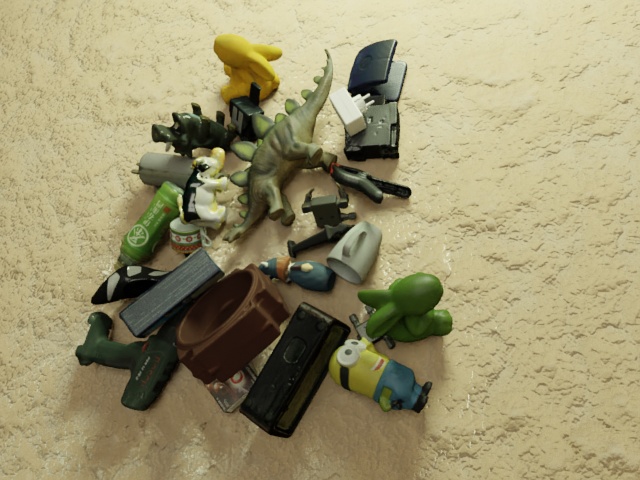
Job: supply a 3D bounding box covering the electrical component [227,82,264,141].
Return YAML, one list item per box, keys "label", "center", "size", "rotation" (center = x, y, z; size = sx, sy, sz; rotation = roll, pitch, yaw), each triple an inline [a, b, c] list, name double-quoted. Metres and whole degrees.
- label: "electrical component"
  center: [-0.161, -0.283, 1.182]
  size: [0.048, 0.119, 0.075]
  rotation: [-26, 61, -36]

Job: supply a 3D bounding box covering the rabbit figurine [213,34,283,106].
- label: "rabbit figurine"
  center: [-0.167, -0.382, 1.190]
  size: [0.163, 0.173, 0.122]
  rotation: [7, 68, 22]

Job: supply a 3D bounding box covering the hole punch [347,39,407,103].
- label: "hole punch"
  center: [0.117, -0.362, 1.152]
  size: [0.116, 0.092, 0.142]
  rotation: [8, 76, 22]

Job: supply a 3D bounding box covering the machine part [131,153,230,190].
- label: "machine part"
  center: [-0.312, -0.151, 1.195]
  size: [0.243, 0.079, 0.079]
  rotation: [8, 72, 19]

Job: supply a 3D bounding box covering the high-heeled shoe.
- label: "high-heeled shoe"
  center: [-0.333, 0.108, 1.095]
  size: [0.249, 0.086, 0.145]
  rotation: [-30, 60, -7]

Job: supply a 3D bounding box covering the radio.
- label: "radio"
  center: [-0.041, 0.228, 0.949]
  size: [0.073, 0.131, 0.229]
  rotation: [25, 78, 23]

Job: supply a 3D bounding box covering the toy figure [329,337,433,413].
- label: "toy figure"
  center: [0.099, 0.242, 0.934]
  size: [0.180, 0.082, 0.089]
  rotation: [26, 102, 16]

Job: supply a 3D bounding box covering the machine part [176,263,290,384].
- label: "machine part"
  center: [-0.164, 0.146, 0.981]
  size: [0.201, 0.087, 0.201]
  rotation: [-41, 24, -1]

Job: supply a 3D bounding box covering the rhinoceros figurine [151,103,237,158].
- label: "rhinoceros figurine"
  center: [-0.271, -0.230, 1.155]
  size: [0.073, 0.190, 0.112]
  rotation: [49, 122, 27]

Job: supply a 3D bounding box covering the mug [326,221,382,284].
- label: "mug"
  center: [0.070, 0.012, 1.019]
  size: [0.081, 0.109, 0.107]
  rotation: [24, 65, 26]

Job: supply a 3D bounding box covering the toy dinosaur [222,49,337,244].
- label: "toy dinosaur"
  center: [-0.071, -0.194, 1.129]
  size: [0.199, 0.105, 0.471]
  rotation: [32, 82, 23]

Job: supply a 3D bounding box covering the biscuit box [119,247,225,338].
- label: "biscuit box"
  center: [-0.282, 0.103, 1.029]
  size: [0.203, 0.059, 0.063]
  rotation: [-39, 79, -7]

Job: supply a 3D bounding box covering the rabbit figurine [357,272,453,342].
- label: "rabbit figurine"
  center: [0.145, 0.101, 0.910]
  size: [0.159, 0.170, 0.121]
  rotation: [-10, 65, -6]

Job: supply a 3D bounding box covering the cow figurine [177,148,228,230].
- label: "cow figurine"
  center: [-0.240, -0.110, 1.095]
  size: [0.098, 0.068, 0.167]
  rotation: [5, 77, -19]

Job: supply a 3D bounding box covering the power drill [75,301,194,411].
- label: "power drill"
  center: [-0.371, 0.208, 1.083]
  size: [0.207, 0.086, 0.232]
  rotation: [16, 78, 12]

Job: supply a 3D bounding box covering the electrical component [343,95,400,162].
- label: "electrical component"
  center: [0.109, -0.235, 1.123]
  size: [0.115, 0.058, 0.134]
  rotation: [-3, 70, 12]

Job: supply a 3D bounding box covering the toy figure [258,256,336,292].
- label: "toy figure"
  center: [-0.047, 0.065, 1.050]
  size: [0.155, 0.058, 0.064]
  rotation: [13, 115, 21]

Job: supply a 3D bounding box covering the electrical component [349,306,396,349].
- label: "electrical component"
  center: [0.098, 0.167, 0.994]
  size: [0.063, 0.021, 0.094]
  rotation: [-33, 66, 2]

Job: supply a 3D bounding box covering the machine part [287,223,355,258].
- label: "machine part"
  center: [-0.002, -0.003, 1.062]
  size: [0.139, 0.084, 0.039]
  rotation: [-21, 90, 20]

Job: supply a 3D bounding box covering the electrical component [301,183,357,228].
- label: "electrical component"
  center: [0.016, -0.069, 1.079]
  size: [0.102, 0.078, 0.045]
  rotation: [-12, 43, 17]
